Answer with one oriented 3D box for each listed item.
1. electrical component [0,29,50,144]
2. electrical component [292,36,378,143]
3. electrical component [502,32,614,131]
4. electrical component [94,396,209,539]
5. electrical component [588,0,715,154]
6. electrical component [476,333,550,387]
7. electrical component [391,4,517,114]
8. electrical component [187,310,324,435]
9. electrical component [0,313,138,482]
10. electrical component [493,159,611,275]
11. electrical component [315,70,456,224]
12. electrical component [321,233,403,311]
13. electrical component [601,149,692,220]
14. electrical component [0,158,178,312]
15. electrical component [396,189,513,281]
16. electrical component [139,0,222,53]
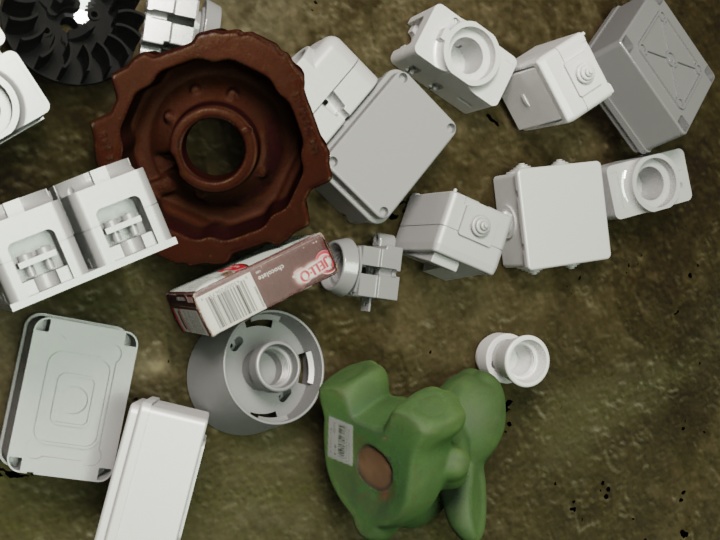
[{"bbox_3d":[-0.323,-0.107,0.738,0.186,0.060,0.105,-36,103,-20],"label":"electrical component"},{"bbox_3d":[-0.040,-0.139,0.867,0.059,0.054,0.095,44,73,-17],"label":"electrical component"},{"bbox_3d":[0.168,-0.161,0.936,0.061,0.096,0.061,-34,103,-16],"label":"electrical component"},{"bbox_3d":[-0.149,0.151,0.783,0.056,0.109,0.108,15,84,-6],"label":"electrical component"},{"bbox_3d":[0.261,-0.181,0.980,0.108,0.056,0.108,50,49,-15],"label":"electrical component"},{"bbox_3d":[0.132,0.078,0.940,0.045,0.055,0.045,0,90,-24],"label":"electrical component"},{"bbox_3d":[0.082,-0.180,0.920,0.089,0.056,0.050,31,78,-21],"label":"electrical component"},{"bbox_3d":[-0.081,0.080,0.855,0.099,0.064,0.099,8,76,-33],"label":"electrical component"},{"bbox_3d":[-0.214,0.092,0.786,0.078,0.057,0.113,13,84,-23],"label":"electrical component"},{"bbox_3d":[0.170,-0.048,0.962,0.100,0.048,0.099,-8,93,-24],"label":"electrical component"},{"bbox_3d":[0.016,-0.101,0.889,0.078,0.057,0.113,44,73,-17],"label":"electrical component"},{"bbox_3d":[0.000,0.000,0.889,0.055,0.048,0.066,9,86,-31],"label":"electrical component"},{"bbox_3d":[0.257,-0.079,0.996,0.089,0.056,0.050,-15,96,-23],"label":"electrical component"},{"bbox_3d":[-0.204,-0.023,0.721,0.105,0.186,0.060,-25,99,-22],"label":"electrical component"},{"bbox_3d":[0.078,-0.027,0.895,0.062,0.096,0.061,22,82,-23],"label":"electrical component"},{"bbox_3d":[-0.138,-0.188,0.830,0.055,0.048,0.066,9,86,-16],"label":"electrical component"}]
